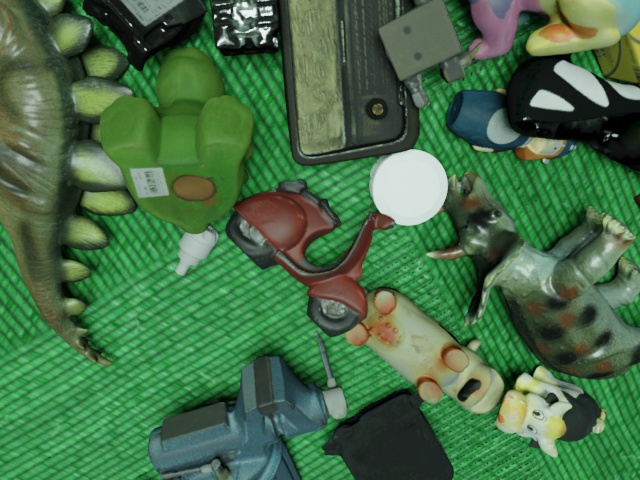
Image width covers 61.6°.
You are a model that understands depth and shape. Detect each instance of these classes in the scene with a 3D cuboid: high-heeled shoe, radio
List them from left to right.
[{"bbox_3d":[0.026,-0.194,0.532,0.131,0.073,0.229,-5,105,-5],"label":"radio"},{"bbox_3d":[0.287,-0.097,0.536,0.248,0.086,0.145,40,66,-13],"label":"high-heeled shoe"}]

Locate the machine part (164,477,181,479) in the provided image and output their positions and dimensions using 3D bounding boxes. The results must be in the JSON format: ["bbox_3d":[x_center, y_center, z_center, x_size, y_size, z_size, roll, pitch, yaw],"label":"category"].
[{"bbox_3d":[-0.129,0.359,0.657,0.243,0.079,0.079,35,98,-12],"label":"machine part"}]

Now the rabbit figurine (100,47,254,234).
[{"bbox_3d":[-0.113,-0.103,0.512,0.121,0.170,0.159,-8,145,2],"label":"rabbit figurine"}]

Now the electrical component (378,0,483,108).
[{"bbox_3d":[0.099,-0.182,0.488,0.078,0.045,0.102,-27,106,25],"label":"electrical component"}]

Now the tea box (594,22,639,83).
[{"bbox_3d":[0.364,-0.251,0.545,0.169,0.068,0.098,-37,120,5],"label":"tea box"}]

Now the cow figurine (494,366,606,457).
[{"bbox_3d":[0.262,0.199,0.607,0.167,0.098,0.068,5,104,-53],"label":"cow figurine"}]

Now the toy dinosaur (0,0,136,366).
[{"bbox_3d":[-0.275,-0.086,0.516,0.199,0.105,0.470,2,110,-10],"label":"toy dinosaur"}]

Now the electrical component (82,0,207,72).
[{"bbox_3d":[-0.140,-0.213,0.478,0.119,0.048,0.074,-44,103,-25],"label":"electrical component"}]

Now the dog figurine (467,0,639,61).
[{"bbox_3d":[0.173,-0.274,0.457,0.108,0.192,0.219,-51,132,-30],"label":"dog figurine"}]

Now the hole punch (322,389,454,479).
[{"bbox_3d":[0.090,0.254,0.658,0.142,0.092,0.116,-31,76,5],"label":"hole punch"}]

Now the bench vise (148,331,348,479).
[{"bbox_3d":[-0.064,0.240,0.618,0.224,0.129,0.240,-23,126,-9],"label":"bench vise"}]

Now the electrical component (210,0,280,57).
[{"bbox_3d":[-0.069,-0.226,0.482,0.058,0.134,0.114,-3,108,-5],"label":"electrical component"}]

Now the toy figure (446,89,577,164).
[{"bbox_3d":[0.214,-0.118,0.582,0.154,0.058,0.064,14,140,-11],"label":"toy figure"}]

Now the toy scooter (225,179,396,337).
[{"bbox_3d":[-0.001,-0.002,0.564,0.184,0.075,0.135,42,84,12],"label":"toy scooter"}]

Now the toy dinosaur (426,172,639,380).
[{"bbox_3d":[0.290,0.086,0.615,0.192,0.131,0.404,-39,109,17],"label":"toy dinosaur"}]

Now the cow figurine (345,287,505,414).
[{"bbox_3d":[0.123,0.128,0.613,0.195,0.127,0.085,36,98,1],"label":"cow figurine"}]
